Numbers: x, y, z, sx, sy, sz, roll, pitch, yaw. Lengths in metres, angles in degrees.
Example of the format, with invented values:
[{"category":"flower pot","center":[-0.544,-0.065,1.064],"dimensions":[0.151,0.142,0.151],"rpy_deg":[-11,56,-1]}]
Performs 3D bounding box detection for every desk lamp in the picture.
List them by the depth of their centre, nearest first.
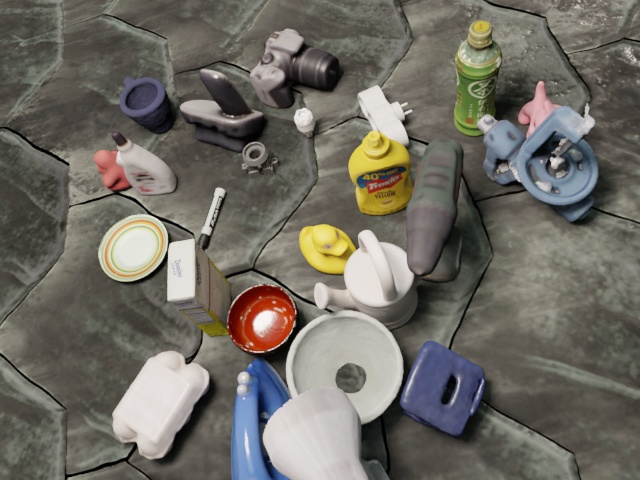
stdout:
[{"category":"desk lamp","center":[0.033,0.300,0.701],"dimensions":[0.118,0.214,0.203],"rpy_deg":[-33,62,-5]}]

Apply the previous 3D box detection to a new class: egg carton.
[{"category":"egg carton","center":[-0.239,0.246,0.866],"dimensions":[0.107,0.069,0.150],"rpy_deg":[23,71,21]}]

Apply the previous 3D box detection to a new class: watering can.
[{"category":"watering can","center":[0.080,0.059,0.821],"dimensions":[0.173,0.194,0.100],"rpy_deg":[-41,63,-9]}]

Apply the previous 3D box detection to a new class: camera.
[{"category":"camera","center":[-0.044,-0.330,1.091],"dimensions":[0.136,0.101,0.143],"rpy_deg":[22,71,21]}]

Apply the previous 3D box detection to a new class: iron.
[{"category":"iron","center":[-0.085,0.268,0.782],"dimensions":[0.118,0.142,0.258],"rpy_deg":[-15,62,5]}]

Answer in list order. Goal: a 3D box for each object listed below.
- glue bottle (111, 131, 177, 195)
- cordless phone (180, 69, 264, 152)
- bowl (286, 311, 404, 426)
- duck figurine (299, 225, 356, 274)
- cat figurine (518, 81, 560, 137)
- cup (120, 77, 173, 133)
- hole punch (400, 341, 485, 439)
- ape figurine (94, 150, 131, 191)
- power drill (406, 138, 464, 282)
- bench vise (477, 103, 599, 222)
[{"category":"glue bottle","center":[-0.322,-0.138,1.014],"dimensions":[0.078,0.173,0.037],"rpy_deg":[-8,63,8]},{"category":"cordless phone","center":[-0.194,-0.255,1.038],"dimensions":[0.147,0.185,0.094],"rpy_deg":[14,68,18]},{"category":"bowl","center":[0.039,0.192,0.831],"dimensions":[0.167,0.075,0.167],"rpy_deg":[-5,63,10]},{"category":"duck figurine","center":[0.008,0.003,0.924],"dimensions":[0.104,0.086,0.077],"rpy_deg":[30,74,23]},{"category":"cat figurine","center":[0.368,-0.198,0.930],"dimensions":[0.067,0.118,0.128],"rpy_deg":[-6,63,9]},{"category":"cup","center":[-0.336,-0.261,1.122],"dimensions":[0.092,0.095,0.117],"rpy_deg":[-41,63,-9]},{"category":"hole punch","center":[0.171,0.205,0.788],"dimensions":[0.100,0.091,0.109],"rpy_deg":[20,70,20]},{"category":"ape figurine","center":[-0.389,-0.138,1.074],"dimensions":[0.076,0.092,0.078],"rpy_deg":[11,67,17]},{"category":"power drill","center":[0.167,-0.020,0.833],"dimensions":[0.075,0.209,0.230],"rpy_deg":[6,66,15]},{"category":"bench vise","center":[0.318,-0.130,0.849],"dimensions":[0.206,0.220,0.121],"rpy_deg":[23,71,21]}]
